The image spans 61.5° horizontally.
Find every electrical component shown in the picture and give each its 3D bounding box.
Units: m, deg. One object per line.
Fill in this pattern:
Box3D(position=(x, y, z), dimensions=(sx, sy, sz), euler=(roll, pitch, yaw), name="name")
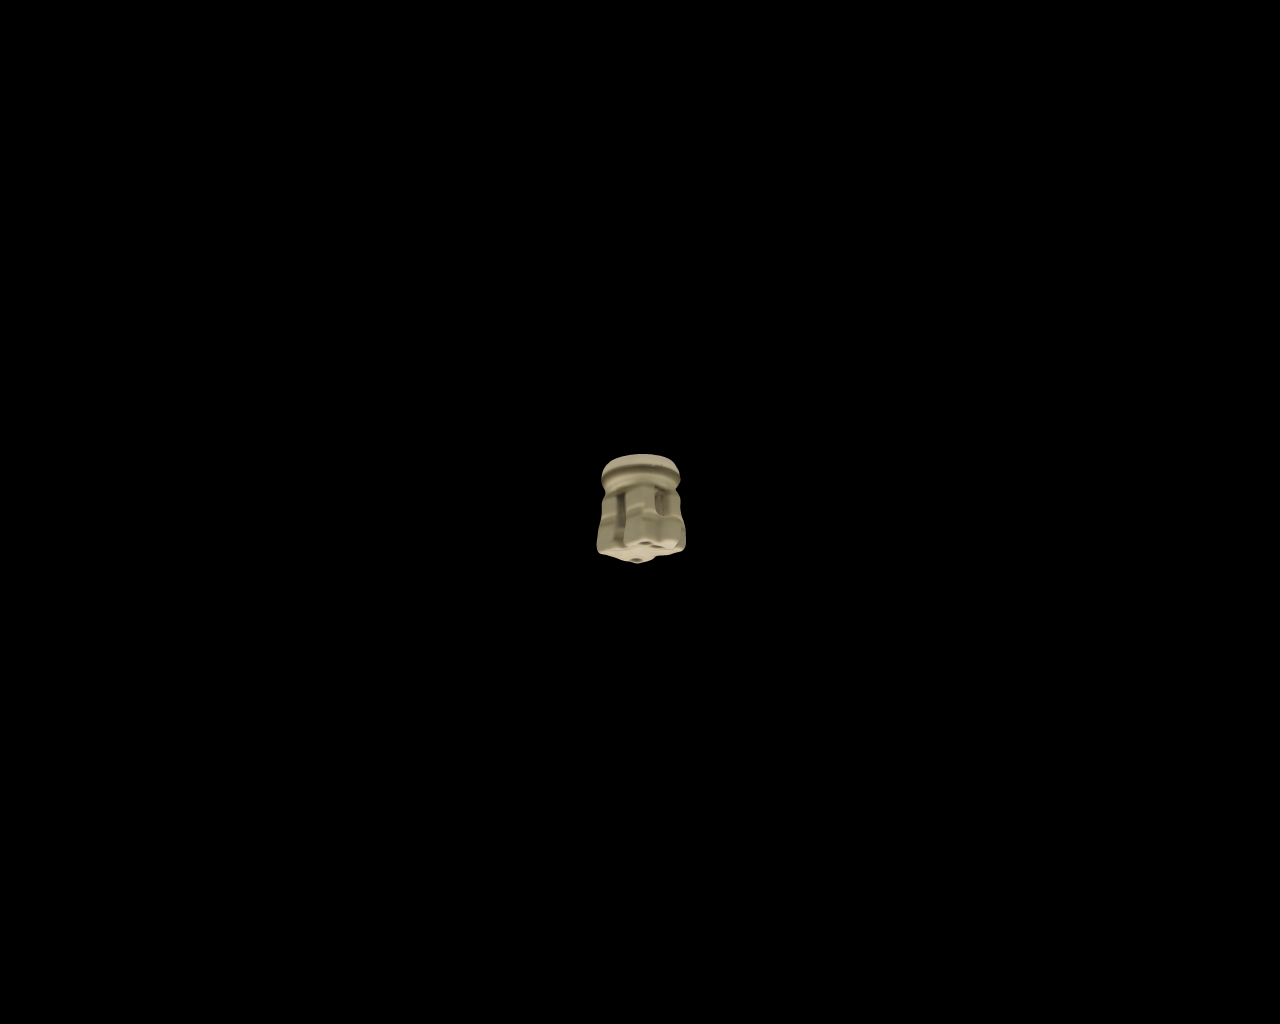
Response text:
Box3D(position=(0.001, -0.003, 0.650), dimensions=(0.048, 0.055, 0.066), euler=(18, -26, -41), name="electrical component")
